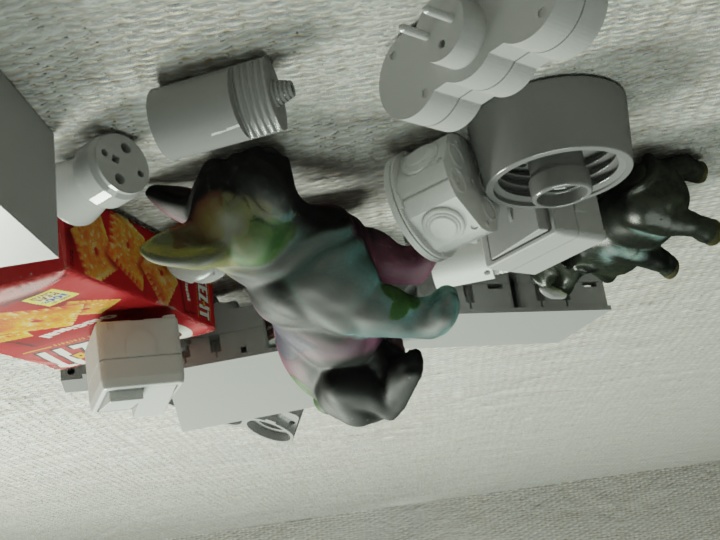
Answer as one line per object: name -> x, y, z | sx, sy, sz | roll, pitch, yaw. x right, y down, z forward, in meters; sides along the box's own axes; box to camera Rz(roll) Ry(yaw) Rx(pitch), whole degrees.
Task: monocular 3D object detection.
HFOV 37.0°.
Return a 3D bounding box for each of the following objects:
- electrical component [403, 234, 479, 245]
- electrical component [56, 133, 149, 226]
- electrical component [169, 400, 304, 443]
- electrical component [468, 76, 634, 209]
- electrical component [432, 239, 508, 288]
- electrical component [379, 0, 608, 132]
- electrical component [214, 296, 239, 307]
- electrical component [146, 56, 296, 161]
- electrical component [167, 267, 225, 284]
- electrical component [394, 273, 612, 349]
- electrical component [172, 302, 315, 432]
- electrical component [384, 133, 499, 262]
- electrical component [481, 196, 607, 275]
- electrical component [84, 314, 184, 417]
electrical component -> 0.061, -0.038, 0.827 | 0.055, 0.045, 0.045 | -9, 161, 6
electrical component -> -0.167, -0.057, 0.683 | 0.055, 0.045, 0.045 | -23, 156, 36
electrical component -> -0.127, 0.115, 1.064 | 0.150, 0.061, 0.089 | 19, 152, 1
electrical component -> 0.130, -0.076, 0.719 | 0.108, 0.060, 0.108 | -7, 161, -2
electrical component -> 0.102, -0.012, 0.920 | 0.081, 0.043, 0.043 | -11, 161, 10
electrical component -> 0.055, -0.124, 0.568 | 0.074, 0.052, 0.138 | 8, 155, -38
electrical component -> -0.141, 0.042, 0.982 | 0.062, 0.043, 0.043 | -12, 160, 7
electrical component -> -0.076, -0.093, 0.617 | 0.081, 0.043, 0.043 | -13, 160, 14
electrical component -> -0.121, -0.010, 0.839 | 0.048, 0.048, 0.062 | -12, 167, 12
electrical component -> 0.125, 0.028, 1.017 | 0.186, 0.060, 0.105 | -1, 160, -19
electrical component -> -0.077, 0.076, 0.959 | 0.186, 0.060, 0.105 | -10, 144, -7
electrical component -> 0.057, -0.050, 0.740 | 0.051, 0.080, 0.080 | -25, 155, 29
electrical component -> 0.131, -0.037, 0.830 | 0.061, 0.061, 0.096 | 6, 156, -35
electrical component -> -0.176, 0.079, 0.832 | 0.062, 0.061, 0.096 | -3, 161, -22
